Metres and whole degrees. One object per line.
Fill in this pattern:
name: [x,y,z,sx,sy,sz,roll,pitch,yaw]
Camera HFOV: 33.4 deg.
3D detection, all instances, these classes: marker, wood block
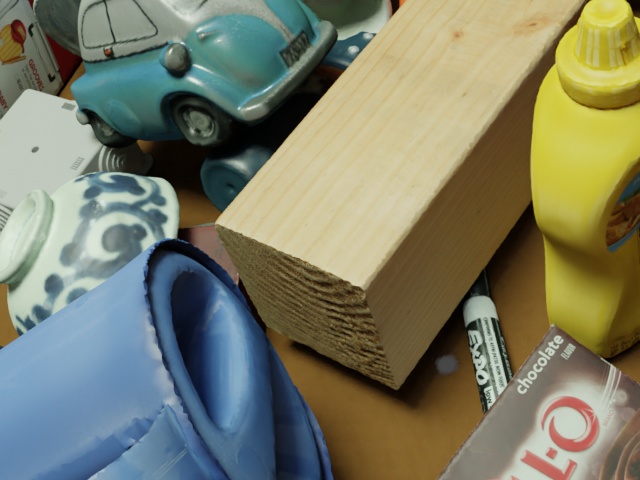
marker: [0.085,0.059,0.533,0.020,0.020,0.121,-14,53,8]
wood block: [0.052,-0.041,0.546,0.090,0.091,0.206,23,63,32]

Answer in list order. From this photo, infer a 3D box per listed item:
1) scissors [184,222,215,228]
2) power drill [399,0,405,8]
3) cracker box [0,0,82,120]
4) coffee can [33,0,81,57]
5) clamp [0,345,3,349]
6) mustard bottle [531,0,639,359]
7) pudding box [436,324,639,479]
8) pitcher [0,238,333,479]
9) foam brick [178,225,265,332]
scissors: [-0.004,0.001,0.604,0.202,0.016,0.096,-19,48,4]
power drill: [0.134,-0.200,0.659,0.188,0.057,0.184,-15,53,27]
cracker box: [-0.241,-0.130,0.682,0.072,0.164,0.213,13,61,23]
coffee can: [-0.119,-0.196,0.705,0.103,0.102,0.140,5,69,21]
clamp: [-0.120,0.089,0.534,0.171,0.120,0.039,-13,14,4]
mustard bottle: [0.131,-0.031,0.473,0.058,0.191,0.096,28,68,32]
pudding box: [0.105,0.108,0.464,0.090,0.039,0.113,36,70,14]
pitcher: [-0.127,0.113,0.436,0.243,0.149,0.145,-30,49,12]
foam brick: [-0.060,0.037,0.575,0.053,0.051,0.078,-4,55,14]
